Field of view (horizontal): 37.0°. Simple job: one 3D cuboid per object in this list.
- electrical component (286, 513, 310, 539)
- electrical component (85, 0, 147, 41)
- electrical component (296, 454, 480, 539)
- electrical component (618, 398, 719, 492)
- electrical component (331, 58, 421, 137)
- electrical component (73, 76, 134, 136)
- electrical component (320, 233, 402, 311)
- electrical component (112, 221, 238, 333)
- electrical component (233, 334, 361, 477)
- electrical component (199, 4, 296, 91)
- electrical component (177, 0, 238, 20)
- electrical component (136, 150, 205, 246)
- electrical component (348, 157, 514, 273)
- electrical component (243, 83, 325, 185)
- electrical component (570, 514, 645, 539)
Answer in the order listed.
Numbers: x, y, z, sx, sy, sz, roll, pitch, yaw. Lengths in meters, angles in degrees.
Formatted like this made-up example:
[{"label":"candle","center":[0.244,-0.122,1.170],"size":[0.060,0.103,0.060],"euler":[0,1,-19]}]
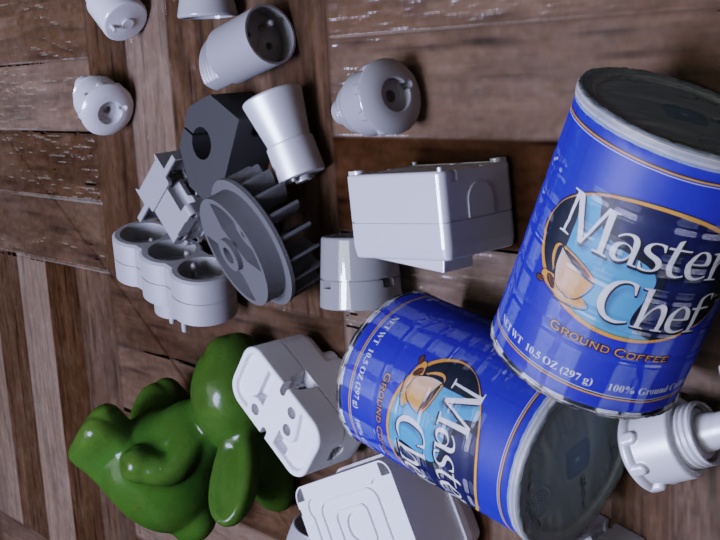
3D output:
[{"label":"electrical component","center":[-0.019,0.229,0.798],"size":[0.079,0.044,0.077],"euler":[21,115,43]},{"label":"electrical component","center":[-0.210,-0.226,0.899],"size":[0.078,0.040,0.040],"euler":[52,133,27]},{"label":"electrical component","center":[0.018,0.166,0.732],"size":[0.113,0.057,0.078],"euler":[-30,77,48]},{"label":"electrical component","center":[0.168,0.086,0.555],"size":[0.062,0.048,0.048],"euler":[-25,81,41]},{"label":"electrical component","center":[0.005,-0.106,0.688],"size":[0.062,0.048,0.048],"euler":[-6,95,56]},{"label":"electrical component","center":[-0.230,-0.150,0.939],"size":[0.062,0.048,0.048],"euler":[43,129,42]},{"label":"electrical component","center":[0.000,0.000,0.713],"size":[0.055,0.055,0.047],"euler":[4,99,48]},{"label":"electrical component","center":[-0.153,0.016,0.887],"size":[0.138,0.052,0.073],"euler":[27,128,41]},{"label":"electrical component","center":[-0.040,0.095,0.776],"size":[0.095,0.059,0.053],"euler":[49,131,29]},{"label":"electrical component","center":[-0.088,-0.158,0.777],"size":[0.081,0.043,0.043],"euler":[-12,91,49]},{"label":"electrical component","center":[-0.114,-0.214,0.792],"size":[0.045,0.045,0.055],"euler":[8,105,47]},{"label":"electrical component","center":[-0.142,-0.058,0.864],"size":[0.063,0.042,0.081],"euler":[58,136,19]},{"label":"electrical component","center":[0.038,-0.034,0.654],"size":[0.096,0.062,0.061],"euler":[3,102,48]},{"label":"electrical component","center":[-0.051,-0.093,0.755],"size":[0.044,0.044,0.065],"euler":[-23,88,48]},{"label":"electrical component","center":[0.125,0.168,0.613],"size":[0.066,0.055,0.048],"euler":[24,117,43]}]
